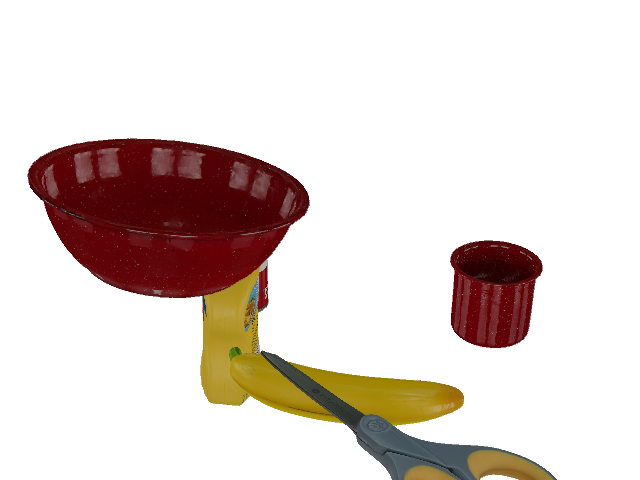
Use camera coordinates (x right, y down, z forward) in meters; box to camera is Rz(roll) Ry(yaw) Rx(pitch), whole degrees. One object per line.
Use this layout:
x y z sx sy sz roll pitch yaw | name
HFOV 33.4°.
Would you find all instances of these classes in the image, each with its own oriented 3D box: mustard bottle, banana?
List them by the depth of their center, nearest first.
0.009 0.113 0.825 0.198 0.037 0.069 11 28 16 | banana
-0.083 0.056 0.992 0.058 0.192 0.096 6 37 2 | mustard bottle

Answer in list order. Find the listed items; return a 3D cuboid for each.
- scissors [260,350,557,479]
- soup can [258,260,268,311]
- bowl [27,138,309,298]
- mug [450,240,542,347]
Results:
0.050 0.104 0.566 0.096 0.016 0.202 -6 28 -26 | scissors
-0.096 0.029 1.262 0.068 0.102 0.068 0 25 0 | soup can
-0.090 -0.010 0.625 0.162 0.055 0.162 7 21 -3 | bowl
0.175 0.051 1.109 0.093 0.081 0.117 -4 29 -9 | mug
